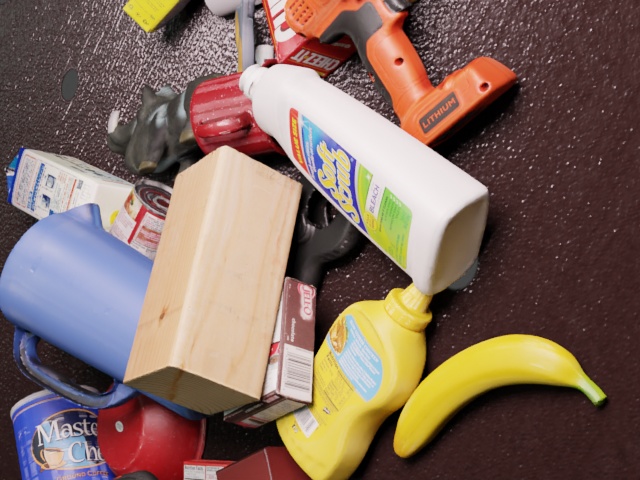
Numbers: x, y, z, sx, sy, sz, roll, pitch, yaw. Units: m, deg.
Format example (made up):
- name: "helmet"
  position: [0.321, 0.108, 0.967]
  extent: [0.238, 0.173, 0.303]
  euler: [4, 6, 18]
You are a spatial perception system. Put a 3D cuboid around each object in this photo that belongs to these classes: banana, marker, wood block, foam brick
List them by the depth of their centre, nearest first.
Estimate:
- name: "banana"
  position: [0.123, 0.116, 0.823]
  extent: [0.198, 0.037, 0.069]
  euler: [-26, 64, 42]
- name: "wood block"
  position: [-0.091, 0.036, 0.934]
  extent: [0.091, 0.090, 0.206]
  euler: [-25, 47, 50]
- name: "foam brick"
  position: [-0.050, 0.224, 0.977]
  extent: [0.078, 0.052, 0.051]
  euler: [-33, 60, 38]
- name: "marker"
  position: [-0.057, -0.136, 1.074]
  extent: [0.020, 0.020, 0.121]
  euler: [-10, 76, 46]

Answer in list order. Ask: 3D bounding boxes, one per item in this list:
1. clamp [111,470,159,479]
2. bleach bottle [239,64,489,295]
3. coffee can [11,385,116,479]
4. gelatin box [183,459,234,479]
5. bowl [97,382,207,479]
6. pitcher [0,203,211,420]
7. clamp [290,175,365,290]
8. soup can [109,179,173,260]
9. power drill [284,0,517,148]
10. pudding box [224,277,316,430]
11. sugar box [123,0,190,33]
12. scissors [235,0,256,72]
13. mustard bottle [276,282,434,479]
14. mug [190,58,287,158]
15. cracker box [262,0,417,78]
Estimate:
- name: "clamp"
  position: [-0.152, 0.269, 1.036]
  extent: [0.172, 0.039, 0.120]
  euler: [34, 117, 34]
- name: "bleach bottle"
  position: [0.024, -0.066, 0.882]
  extent: [0.251, 0.068, 0.103]
  euler: [39, 145, 29]
- name: "coffee can"
  position: [-0.281, 0.246, 1.185]
  extent: [0.103, 0.102, 0.140]
  euler: [-39, 57, 36]
- name: "gelatin box"
  position: [-0.102, 0.261, 1.043]
  extent: [0.073, 0.030, 0.089]
  euler: [-10, 76, 47]
- name: "bowl"
  position: [-0.189, 0.196, 1.131]
  extent: [0.162, 0.055, 0.162]
  euler: [-11, 75, 46]
- name: "pitcher"
  position: [-0.193, 0.087, 1.058]
  extent: [0.243, 0.144, 0.149]
  euler: [27, 137, 24]
- name: "clamp"
  position: [-0.006, 0.001, 0.983]
  extent: [0.210, 0.036, 0.164]
  euler: [-40, 57, 40]
- name: "soup can"
  position: [-0.193, -0.006, 1.162]
  extent: [0.102, 0.068, 0.069]
  euler: [-57, 47, 24]
- name: "power drill"
  position: [0.073, -0.179, 0.859]
  extent: [0.188, 0.057, 0.185]
  euler: [55, 133, 8]
- name: "pudding box"
  position: [-0.044, 0.100, 0.942]
  extent: [0.090, 0.039, 0.113]
  euler: [-34, 42, 46]
- name: "sugar box"
  position: [-0.128, -0.300, 1.128]
  extent: [0.048, 0.093, 0.176]
  euler: [43, 126, -8]
- name: "scissors"
  position: [-0.072, -0.239, 1.045]
  extent: [0.096, 0.016, 0.202]
  euler: [-103, 14, -49]
- name: "mustard bottle"
  position: [0.037, 0.109, 0.901]
  extent: [0.192, 0.058, 0.096]
  euler: [-57, 43, 24]
- name: "mug"
  position: [-0.074, -0.115, 1.007]
  extent: [0.082, 0.117, 0.093]
  euler: [-8, 107, 28]
- name: "cracker box"
  position: [0.031, -0.276, 0.968]
  extent: [0.214, 0.071, 0.164]
  euler: [-34, 60, 39]
